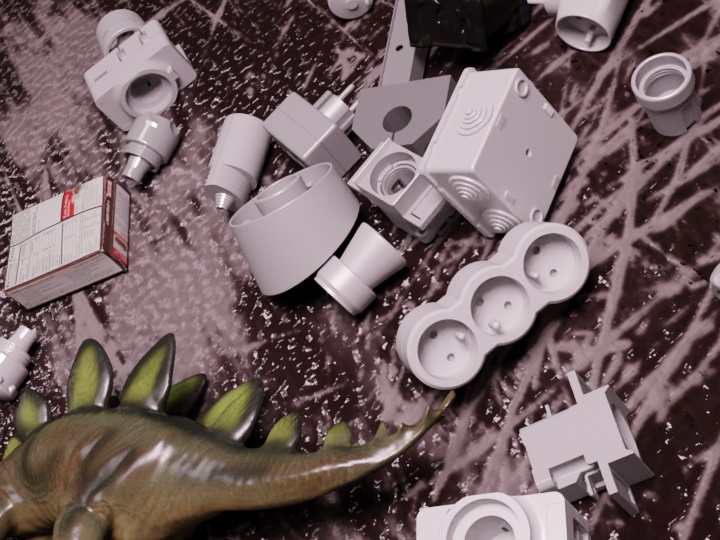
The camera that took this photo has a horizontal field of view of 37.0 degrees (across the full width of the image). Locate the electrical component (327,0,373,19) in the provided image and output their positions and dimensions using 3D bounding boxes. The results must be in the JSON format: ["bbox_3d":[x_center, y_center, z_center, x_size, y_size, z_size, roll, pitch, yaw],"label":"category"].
[{"bbox_3d":[-0.012,-0.258,0.955,0.040,0.040,0.078,-23,52,17],"label":"electrical component"}]

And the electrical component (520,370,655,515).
[{"bbox_3d":[0.133,0.107,0.639,0.064,0.042,0.081,-28,50,18],"label":"electrical component"}]

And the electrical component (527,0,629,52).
[{"bbox_3d":[0.166,-0.210,0.816,0.079,0.043,0.077,12,68,35],"label":"electrical component"}]

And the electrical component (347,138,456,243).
[{"bbox_3d":[0.036,-0.055,0.783,0.042,0.064,0.081,-51,49,-5],"label":"electrical component"}]

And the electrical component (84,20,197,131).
[{"bbox_3d":[-0.207,-0.181,1.015,0.089,0.050,0.055,-37,49,6],"label":"electrical component"}]

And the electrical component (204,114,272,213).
[{"bbox_3d":[-0.104,-0.085,0.899,0.043,0.043,0.081,0,61,31],"label":"electrical component"}]

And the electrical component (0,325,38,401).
[{"bbox_3d":[-0.300,0.076,0.915,0.048,0.048,0.062,17,65,37],"label":"electrical component"}]

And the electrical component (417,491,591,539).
[{"bbox_3d":[0.081,0.206,0.594,0.089,0.061,0.150,-13,56,24],"label":"electrical component"}]

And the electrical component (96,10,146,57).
[{"bbox_3d":[-0.228,-0.223,1.053,0.055,0.055,0.047,-39,46,4],"label":"electrical component"}]

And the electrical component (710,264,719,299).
[{"bbox_3d":[0.242,-0.004,0.648,0.061,0.035,0.035,-45,49,-4],"label":"electrical component"}]

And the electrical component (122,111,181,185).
[{"bbox_3d":[-0.192,-0.107,0.965,0.043,0.043,0.062,13,70,36],"label":"electrical component"}]

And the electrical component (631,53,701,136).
[{"bbox_3d":[0.210,-0.118,0.730,0.040,0.046,0.040,-15,55,22],"label":"electrical component"}]

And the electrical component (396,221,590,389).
[{"bbox_3d":[0.083,0.020,0.716,0.138,0.052,0.074,-39,9,-4],"label":"electrical component"}]

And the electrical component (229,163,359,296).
[{"bbox_3d":[-0.048,-0.035,0.812,0.099,0.064,0.099,-28,17,9],"label":"electrical component"}]

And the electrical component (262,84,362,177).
[{"bbox_3d":[-0.026,-0.118,0.870,0.076,0.047,0.066,-47,49,-2],"label":"electrical component"}]

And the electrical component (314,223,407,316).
[{"bbox_3d":[0.000,0.000,0.782,0.055,0.045,0.045,-47,49,-2],"label":"electrical component"}]

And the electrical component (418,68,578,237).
[{"bbox_3d":[0.098,-0.080,0.740,0.048,0.100,0.099,5,64,47],"label":"electrical component"}]
